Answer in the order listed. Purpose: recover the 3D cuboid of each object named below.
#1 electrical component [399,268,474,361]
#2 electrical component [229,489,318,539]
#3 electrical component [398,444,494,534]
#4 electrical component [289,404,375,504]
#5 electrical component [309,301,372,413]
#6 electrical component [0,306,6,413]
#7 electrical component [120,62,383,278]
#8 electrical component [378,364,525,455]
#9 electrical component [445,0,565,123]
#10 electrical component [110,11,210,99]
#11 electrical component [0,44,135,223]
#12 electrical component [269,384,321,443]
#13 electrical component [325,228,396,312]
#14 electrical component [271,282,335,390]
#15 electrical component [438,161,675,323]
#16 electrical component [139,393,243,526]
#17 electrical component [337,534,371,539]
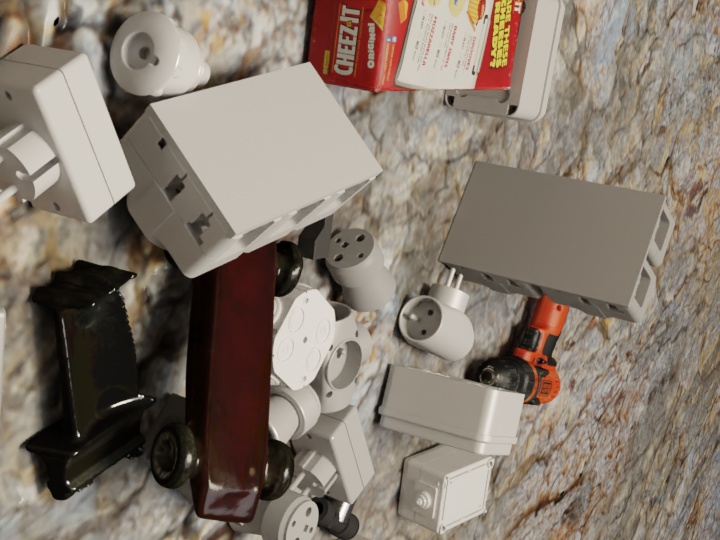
[{"bbox_3d":[0.077,0.037,0.990,0.077,0.044,0.079,33,74,-57],"label":"electrical component"},{"bbox_3d":[-0.066,0.185,0.815,0.045,0.055,0.045,-30,127,-50],"label":"electrical component"},{"bbox_3d":[0.077,0.212,1.056,0.096,0.061,0.061,-9,110,-49],"label":"electrical component"},{"bbox_3d":[-0.034,0.156,0.861,0.075,0.047,0.083,-49,140,-36],"label":"electrical component"},{"bbox_3d":[-0.017,0.062,0.849,0.079,0.044,0.077,-23,122,-47],"label":"electrical component"},{"bbox_3d":[-0.205,0.048,0.495,0.048,0.100,0.099,-5,107,-44],"label":"electrical component"},{"bbox_3d":[-0.069,-0.064,0.667,0.150,0.062,0.089,-29,83,-50],"label":"electrical component"},{"bbox_3d":[0.082,0.126,0.971,0.078,0.113,0.057,17,85,-59],"label":"electrical component"},{"bbox_3d":[0.128,-0.191,0.945,0.057,0.078,0.113,-3,106,-54],"label":"electrical component"},{"bbox_3d":[-0.111,-0.120,0.626,0.062,0.048,0.048,7,97,-65],"label":"electrical component"},{"bbox_3d":[-0.169,-0.060,0.555,0.075,0.047,0.083,-48,140,-37],"label":"electrical component"},{"bbox_3d":[-0.062,0.110,0.800,0.055,0.045,0.045,-35,131,-47],"label":"electrical component"},{"bbox_3d":[0.000,0.000,0.852,0.045,0.045,0.055,-58,144,-27],"label":"electrical component"},{"bbox_3d":[-0.059,0.044,0.770,0.080,0.051,0.080,-30,127,-50],"label":"electrical component"},{"bbox_3d":[0.182,-0.026,0.995,0.060,0.186,0.105,40,69,-56],"label":"electrical component"},{"bbox_3d":[-0.102,0.127,0.736,0.055,0.050,0.089,-60,146,-23],"label":"electrical component"},{"bbox_3d":[-0.018,0.295,0.936,0.109,0.056,0.108,8,96,-59],"label":"electrical component"}]
